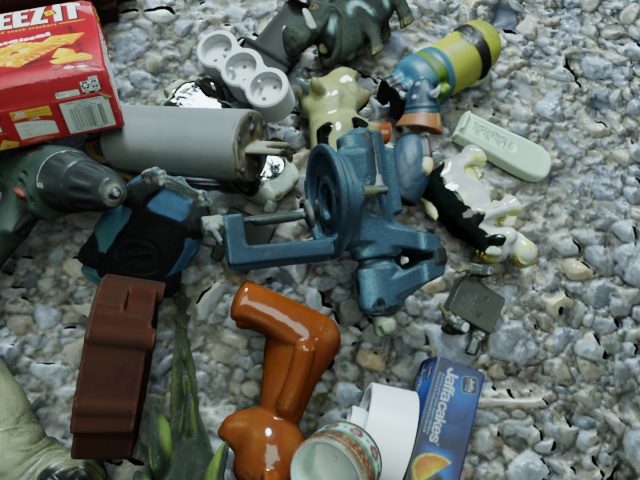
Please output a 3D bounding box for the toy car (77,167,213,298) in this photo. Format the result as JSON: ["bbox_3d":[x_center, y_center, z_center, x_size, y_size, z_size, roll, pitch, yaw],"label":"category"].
[{"bbox_3d":[-0.183,-0.017,0.582,0.109,0.161,0.103,25,27,-22],"label":"toy car"}]

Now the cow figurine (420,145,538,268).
[{"bbox_3d":[0.195,-0.026,0.673,0.098,0.068,0.167,-28,77,-10],"label":"cow figurine"}]

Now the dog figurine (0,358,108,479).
[{"bbox_3d":[-0.296,0.181,0.525,0.190,0.121,0.172,14,74,-20],"label":"dog figurine"}]

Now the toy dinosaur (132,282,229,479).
[{"bbox_3d":[-0.123,0.251,0.471,0.105,0.198,0.472,2,40,-20],"label":"toy dinosaur"}]

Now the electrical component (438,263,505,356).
[{"bbox_3d":[0.183,0.078,0.652,0.078,0.045,0.102,35,72,3],"label":"electrical component"}]

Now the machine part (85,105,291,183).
[{"bbox_3d":[-0.147,-0.106,0.584,0.243,0.079,0.079,7,71,20],"label":"machine part"}]

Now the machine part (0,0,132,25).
[{"bbox_3d":[-0.346,-0.372,0.676,0.201,0.087,0.201,-13,78,-13],"label":"machine part"}]

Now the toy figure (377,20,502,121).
[{"bbox_3d":[0.164,-0.226,0.716,0.180,0.089,0.082,-29,87,-19],"label":"toy figure"}]

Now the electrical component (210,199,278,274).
[{"bbox_3d":[-0.088,-0.010,0.628,0.063,0.021,0.094,26,99,0],"label":"electrical component"}]

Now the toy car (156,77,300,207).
[{"bbox_3d":[-0.112,-0.123,0.656,0.202,0.056,0.073,42,65,7],"label":"toy car"}]

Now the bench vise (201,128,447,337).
[{"bbox_3d":[0.002,-0.002,0.555,0.241,0.129,0.223,-6,97,-18],"label":"bench vise"}]

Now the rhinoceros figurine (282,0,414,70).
[{"bbox_3d":[0.036,-0.282,0.697,0.190,0.073,0.112,-39,107,-25],"label":"rhinoceros figurine"}]

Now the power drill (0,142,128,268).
[{"bbox_3d":[-0.304,-0.007,0.532,0.232,0.086,0.207,26,86,39],"label":"power drill"}]

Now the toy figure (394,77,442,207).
[{"bbox_3d":[0.115,-0.120,0.660,0.064,0.057,0.154,14,86,16],"label":"toy figure"}]

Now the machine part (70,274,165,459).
[{"bbox_3d":[-0.188,0.117,0.510,0.056,0.179,0.179,9,72,-14],"label":"machine part"}]

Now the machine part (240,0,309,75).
[{"bbox_3d":[-0.056,-0.267,0.719,0.084,0.039,0.139,30,73,6],"label":"machine part"}]

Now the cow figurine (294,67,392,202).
[{"bbox_3d":[0.020,-0.123,0.667,0.127,0.085,0.195,10,75,-11],"label":"cow figurine"}]

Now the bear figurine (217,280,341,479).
[{"bbox_3d":[-0.058,0.159,0.553,0.132,0.120,0.196,24,77,3],"label":"bear figurine"}]

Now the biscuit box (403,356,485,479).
[{"bbox_3d":[0.120,0.232,0.588,0.063,0.059,0.202,21,71,-3],"label":"biscuit box"}]
